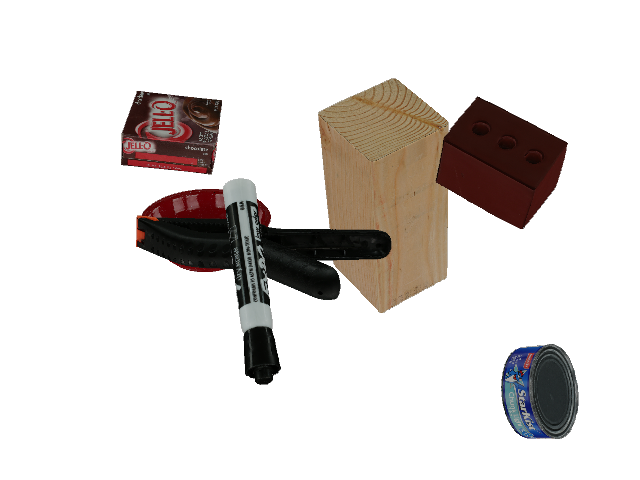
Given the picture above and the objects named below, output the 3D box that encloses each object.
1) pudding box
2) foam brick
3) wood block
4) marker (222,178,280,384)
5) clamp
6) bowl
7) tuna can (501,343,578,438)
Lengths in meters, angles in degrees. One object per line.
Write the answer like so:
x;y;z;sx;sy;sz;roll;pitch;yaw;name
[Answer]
-0.147;-0.108;1.062;0.090;0.039;0.113;6;28;-5;pudding box
0.132;-0.056;0.781;0.078;0.053;0.051;30;-31;17;foam brick
0.065;-0.041;1.046;0.090;0.206;0.091;-27;49;-19;wood block
-0.038;0.021;0.581;0.020;0.121;0.020;-7;-29;-4;marker
-0.056;0.008;0.859;0.210;0.036;0.164;6;12;10;clamp
-0.143;-0.006;1.333;0.162;0.055;0.162;1;29;-1;bowl
0.201;0.139;0.978;0.034;0.086;0.085;-10;-6;40;tuna can
